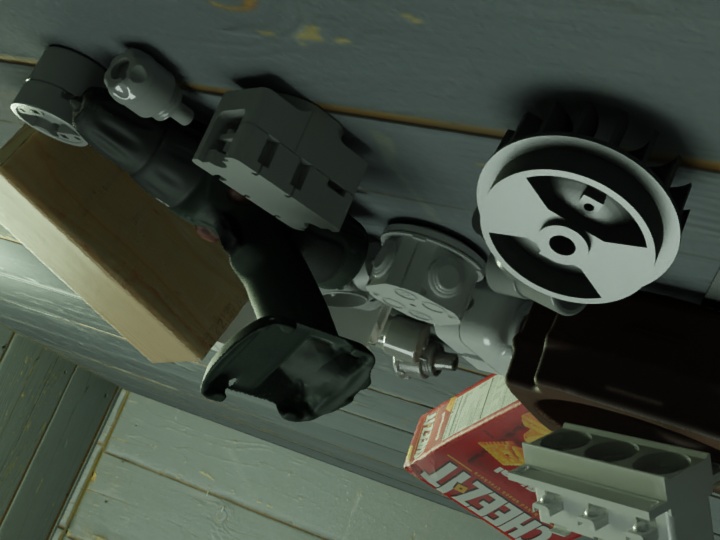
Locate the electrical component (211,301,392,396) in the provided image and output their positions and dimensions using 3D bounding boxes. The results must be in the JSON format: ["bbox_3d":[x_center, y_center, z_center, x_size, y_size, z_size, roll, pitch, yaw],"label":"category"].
[{"bbox_3d":[-0.074,0.033,0.960,0.186,0.105,0.060,20,165,11],"label":"electrical component"}]

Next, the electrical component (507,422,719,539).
[{"bbox_3d":[0.169,0.146,0.708,0.079,0.063,0.121,-17,-168,-33],"label":"electrical component"}]

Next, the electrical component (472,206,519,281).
[{"bbox_3d":[0.093,-0.021,0.649,0.040,0.040,0.046,8,154,44],"label":"electrical component"}]

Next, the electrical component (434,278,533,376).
[{"bbox_3d":[0.109,0.046,0.835,0.059,0.053,0.095,11,161,39],"label":"electrical component"}]

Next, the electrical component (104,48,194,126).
[{"bbox_3d":[-0.128,-0.110,0.672,0.035,0.035,0.061,10,164,40],"label":"electrical component"}]

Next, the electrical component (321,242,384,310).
[{"bbox_3d":[0.000,0.000,0.846,0.079,0.044,0.077,-13,157,38],"label":"electrical component"}]

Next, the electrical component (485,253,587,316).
[{"bbox_3d":[0.114,0.003,0.700,0.044,0.044,0.065,35,166,-38],"label":"electrical component"}]

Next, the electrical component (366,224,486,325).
[{"bbox_3d":[0.047,0.003,0.780,0.080,0.051,0.080,21,166,6],"label":"electrical component"}]

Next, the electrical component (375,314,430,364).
[{"bbox_3d":[0.031,0.062,1.035,0.078,0.040,0.040,18,165,19],"label":"electrical component"}]

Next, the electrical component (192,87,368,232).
[{"bbox_3d":[-0.045,-0.069,0.651,0.089,0.055,0.050,34,162,-36],"label":"electrical component"}]

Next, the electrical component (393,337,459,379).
[{"bbox_3d":[0.067,0.088,1.072,0.062,0.048,0.048,7,160,27],"label":"electrical component"}]

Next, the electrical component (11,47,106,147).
[{"bbox_3d":[-0.199,-0.117,0.725,0.055,0.047,0.055,21,166,6],"label":"electrical component"}]
